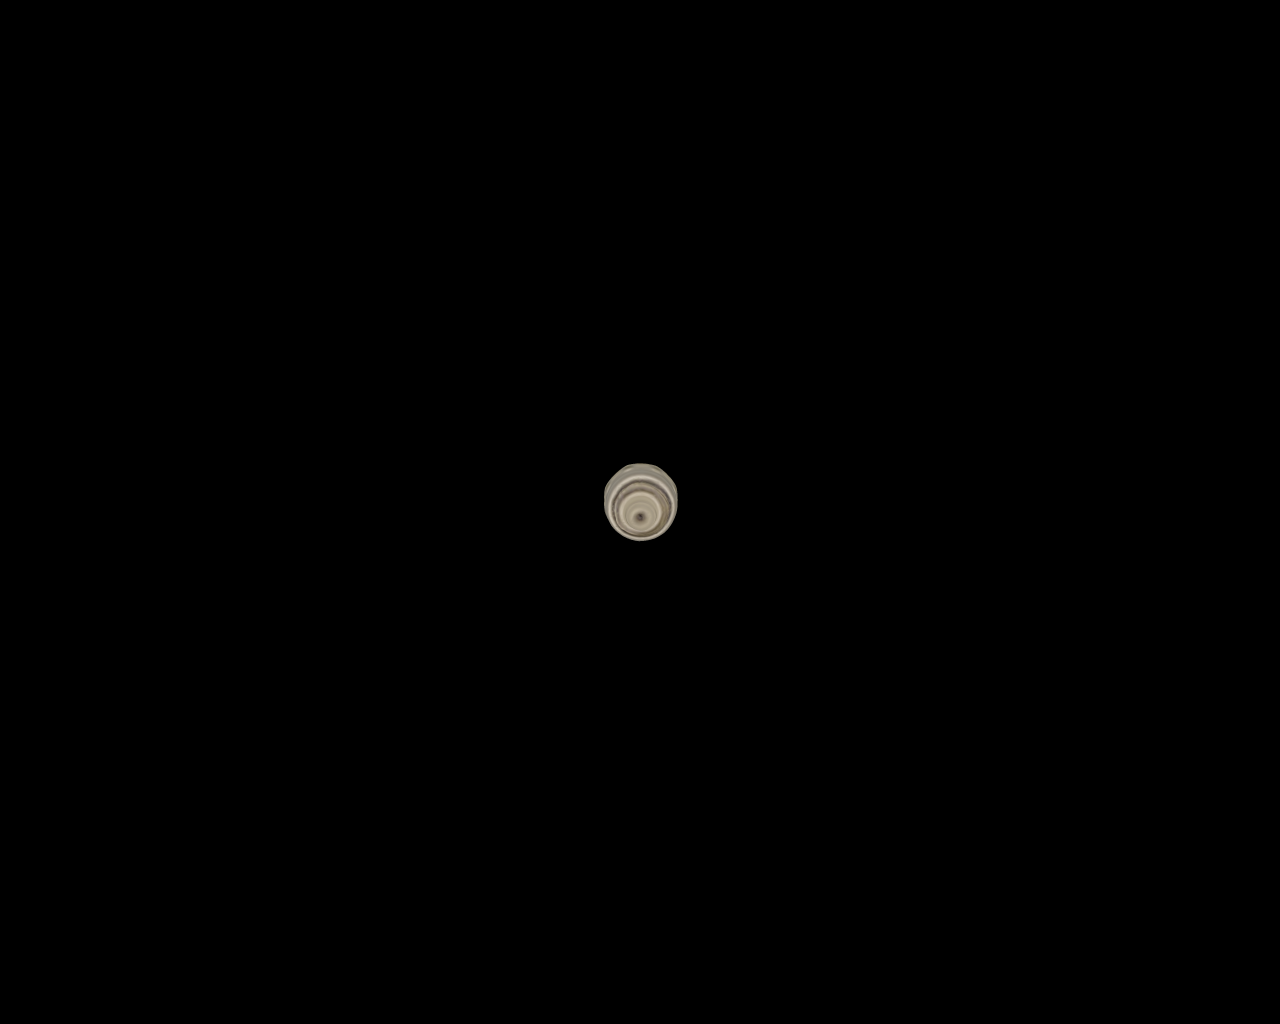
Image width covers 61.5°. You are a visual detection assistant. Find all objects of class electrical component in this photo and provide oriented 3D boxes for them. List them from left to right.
[{"bbox_3d":[0.001,-0.003,0.650,0.048,0.048,0.062,0,12,0],"label":"electrical component"}]
